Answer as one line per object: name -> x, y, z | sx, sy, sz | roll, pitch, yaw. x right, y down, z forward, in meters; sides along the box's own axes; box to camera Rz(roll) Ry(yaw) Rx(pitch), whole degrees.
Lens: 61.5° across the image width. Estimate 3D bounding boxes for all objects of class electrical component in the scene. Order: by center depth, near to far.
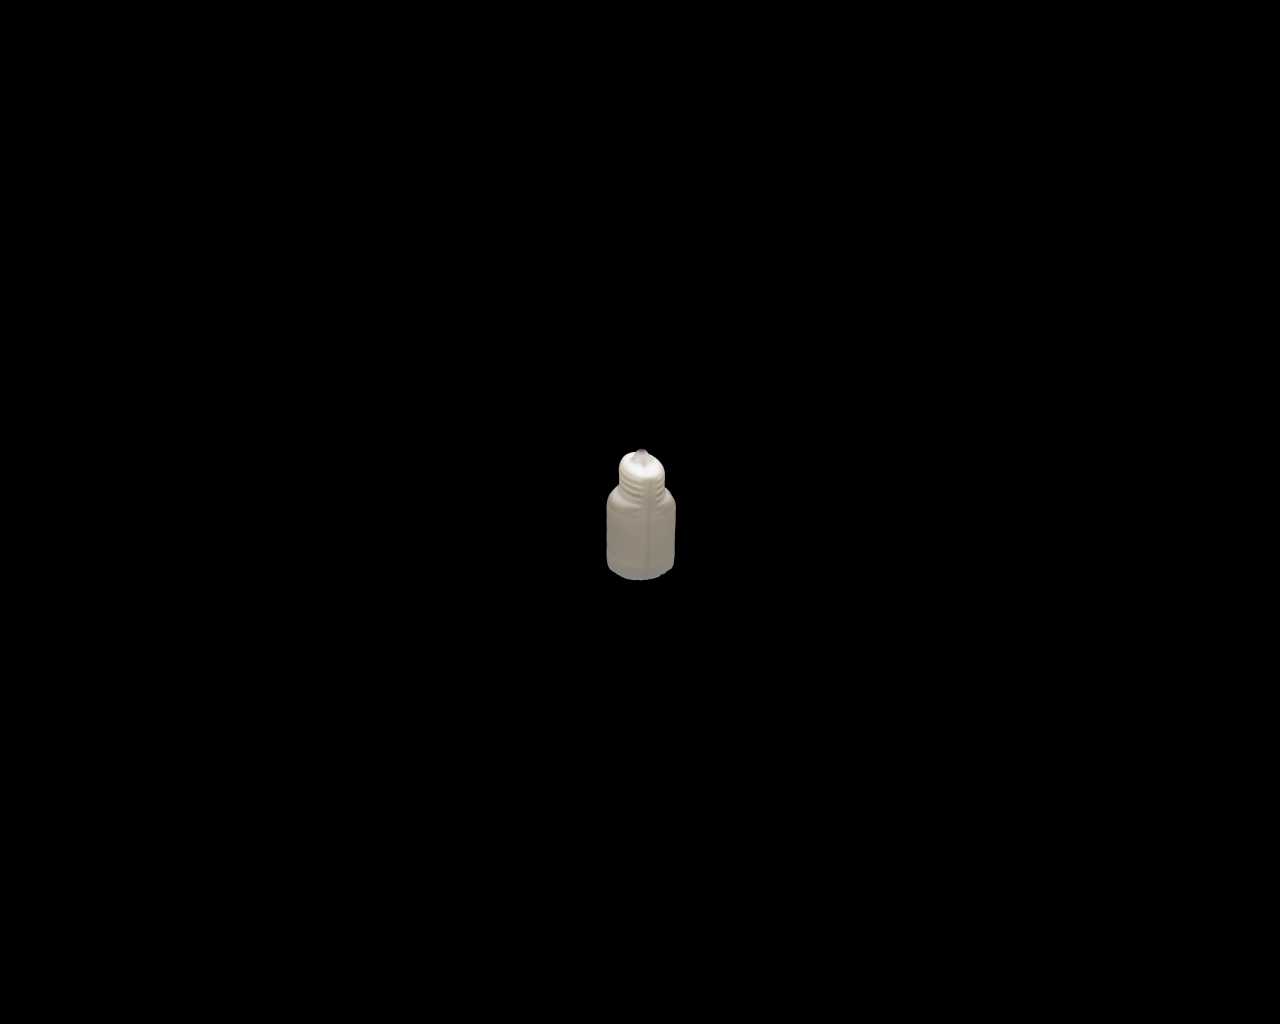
electrical component -> 0.001, -0.003, 0.650 | 0.043, 0.080, 0.043 | 0, 27, 0
